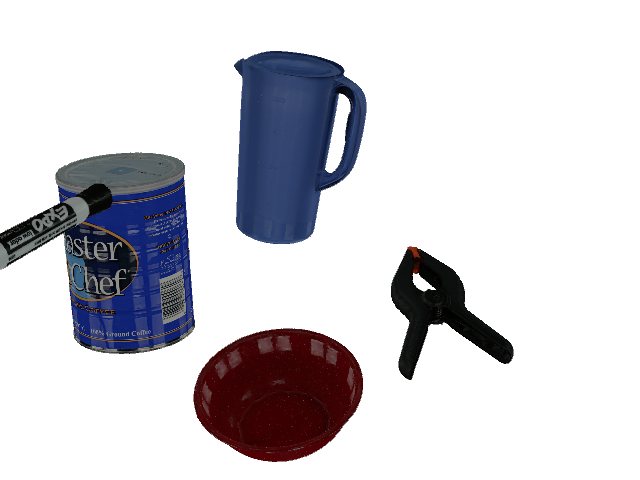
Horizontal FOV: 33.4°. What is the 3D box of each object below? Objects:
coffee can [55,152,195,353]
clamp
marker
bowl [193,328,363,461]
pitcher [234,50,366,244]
[{"bbox_3d":[-0.158,0.008,0.876,0.103,0.140,0.103,-2,19,0],"label":"coffee can"},{"bbox_3d":[0.131,0.074,1.124,0.120,0.171,0.039,3,-44,-10],"label":"clamp"},{"bbox_3d":[-0.167,-0.009,0.651,0.020,0.020,0.120,0,22,28],"label":"marker"},{"bbox_3d":[-0.037,0.157,1.019,0.162,0.055,0.162,-5,37,3],"label":"bowl"},{"bbox_3d":[-0.039,-0.120,1.412,0.144,0.243,0.149,-3,24,-23],"label":"pitcher"}]
